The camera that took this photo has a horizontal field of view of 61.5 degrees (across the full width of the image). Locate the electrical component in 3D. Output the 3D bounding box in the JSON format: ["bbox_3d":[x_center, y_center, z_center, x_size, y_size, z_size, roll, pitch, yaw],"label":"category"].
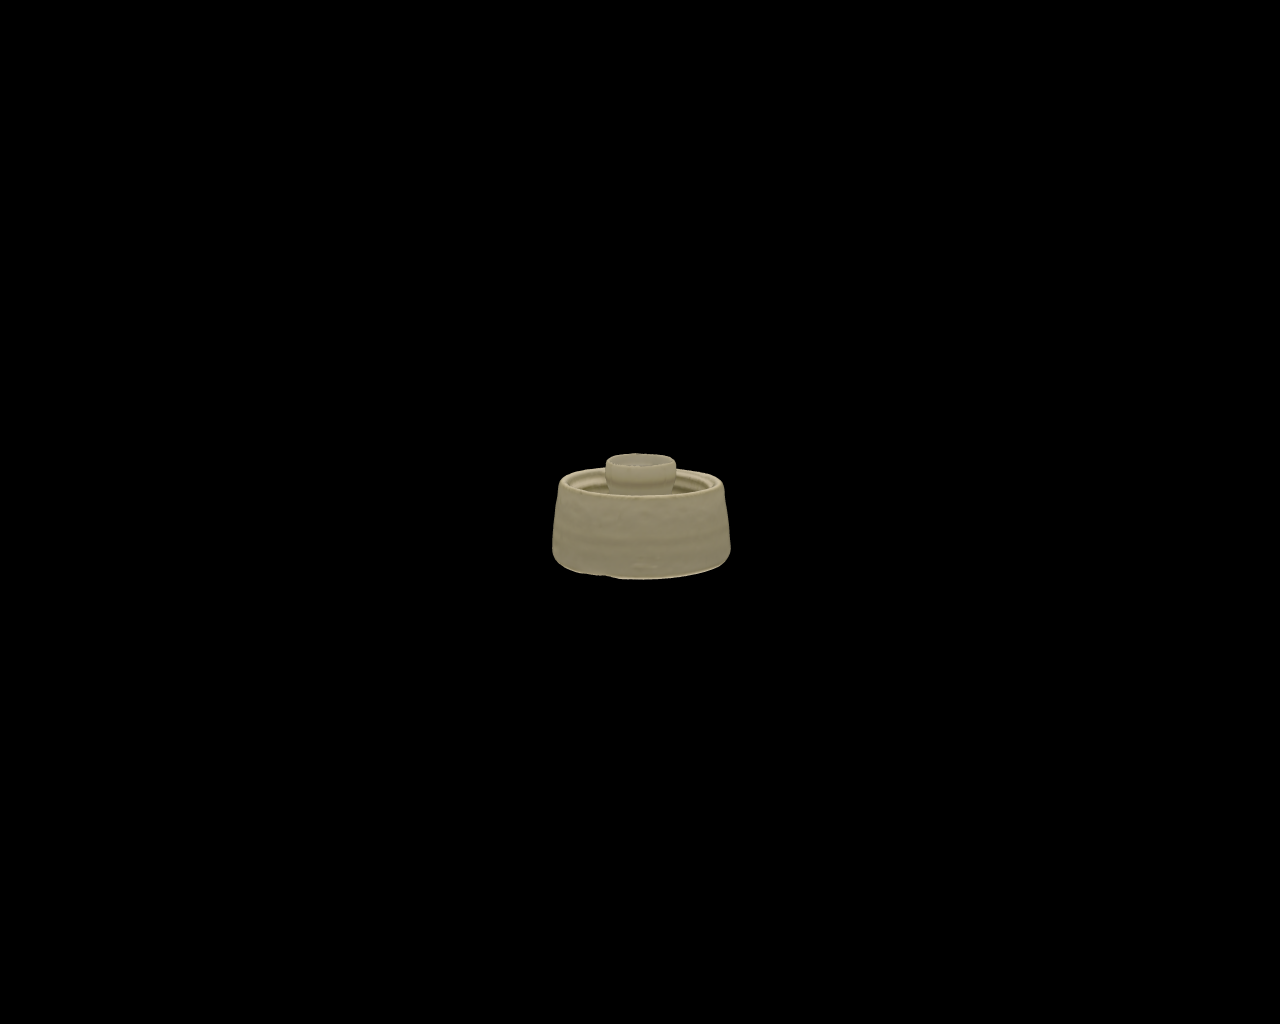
[{"bbox_3d":[0.001,-0.003,0.650,0.108,0.060,0.108,0,13,0],"label":"electrical component"}]
